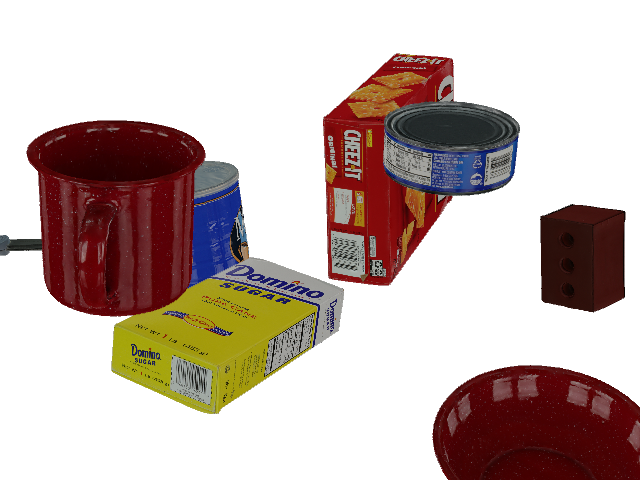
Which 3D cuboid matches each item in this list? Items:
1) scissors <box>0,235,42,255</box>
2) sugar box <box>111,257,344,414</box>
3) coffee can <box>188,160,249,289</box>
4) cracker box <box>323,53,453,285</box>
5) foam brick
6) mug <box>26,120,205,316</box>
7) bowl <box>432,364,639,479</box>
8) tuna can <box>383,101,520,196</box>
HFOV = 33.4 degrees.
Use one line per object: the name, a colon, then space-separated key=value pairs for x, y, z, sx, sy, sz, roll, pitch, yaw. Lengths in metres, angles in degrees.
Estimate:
scissors: x=-0.279 y=0.011 z=0.872 sx=0.202 sy=0.016 sz=0.096 roll=5 pitch=24 yaw=6
sugar box: x=-0.064 y=0.065 z=0.803 sx=0.093 sy=0.048 sz=0.175 roll=19 pitch=27 yaw=25
coffee can: x=-0.120 y=0.005 z=1.029 sx=0.103 sy=0.140 sz=0.103 roll=-6 pitch=20 yaw=2
cracker box: x=0.073 y=-0.075 z=1.046 sx=0.072 sy=0.164 sz=0.213 roll=8 pitch=28 yaw=21
foam brick: x=0.219 y=0.014 z=0.892 sx=0.053 sy=0.078 sz=0.051 roll=11 pitch=23 yaw=44
mug: x=-0.110 y=-0.006 z=0.570 sx=0.093 sy=0.081 sz=0.117 roll=3 pitch=26 yaw=-3
bowl: x=0.161 y=0.162 z=0.767 sx=0.162 sy=0.055 sz=0.162 roll=-1 pitch=35 yaw=1
tuna can: x=0.083 y=-0.060 z=0.682 sx=0.086 sy=0.034 sz=0.086 roll=0 pitch=26 yaw=0
